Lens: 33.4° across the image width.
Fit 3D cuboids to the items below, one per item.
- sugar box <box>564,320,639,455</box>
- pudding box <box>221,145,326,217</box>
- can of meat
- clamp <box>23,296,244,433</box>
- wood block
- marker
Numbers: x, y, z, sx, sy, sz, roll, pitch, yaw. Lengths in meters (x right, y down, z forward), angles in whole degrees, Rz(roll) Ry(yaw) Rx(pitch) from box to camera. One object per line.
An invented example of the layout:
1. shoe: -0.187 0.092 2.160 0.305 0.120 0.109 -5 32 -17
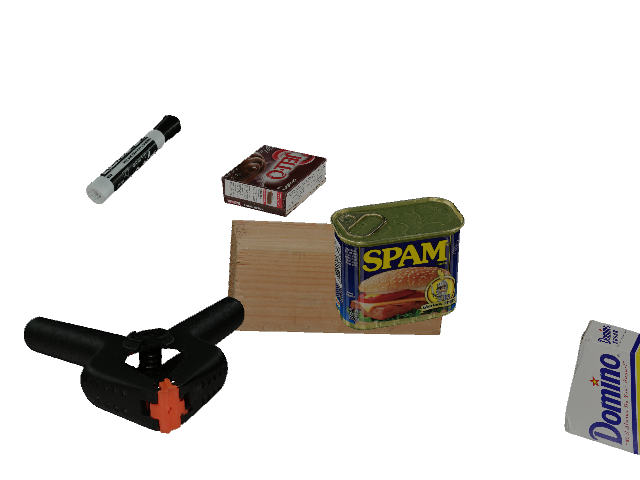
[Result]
1. sugar box: 0.290 0.134 0.853 0.176 0.093 0.048 13 26 20
2. pudding box: -0.056 -0.075 1.316 0.090 0.039 0.113 13 34 23
3. can of meat: 0.061 0.019 0.850 0.102 0.084 0.057 -8 30 -11
4. clamp: -0.108 0.078 0.731 0.164 0.036 0.210 -8 14 -21
5. wood block: 0.014 0.037 1.064 0.206 0.091 0.090 3 17 -8
6. marker: -0.159 -0.073 0.925 0.020 0.020 0.121 0 36 36
